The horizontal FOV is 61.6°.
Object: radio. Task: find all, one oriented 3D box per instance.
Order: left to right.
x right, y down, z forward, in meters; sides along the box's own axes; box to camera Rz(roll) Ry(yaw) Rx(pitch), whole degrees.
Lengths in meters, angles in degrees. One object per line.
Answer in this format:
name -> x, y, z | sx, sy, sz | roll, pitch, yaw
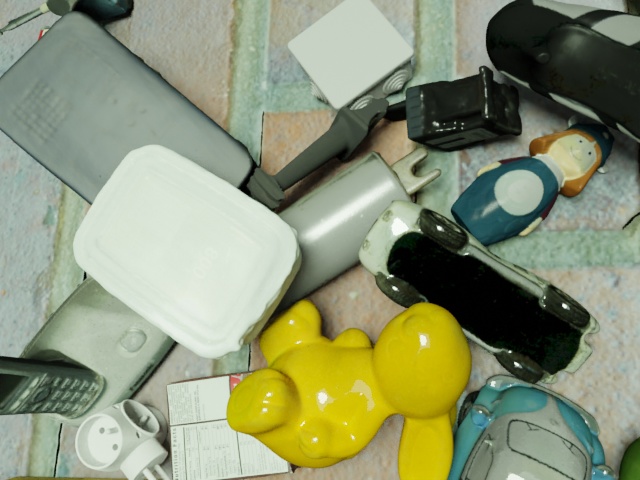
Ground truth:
radio -> -0.176, -0.090, 0.504 | 0.229, 0.073, 0.131 | 40, 88, -3

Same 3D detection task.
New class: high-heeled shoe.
high-heeled shoe -> 0.245, -0.122, 0.395 | 0.249, 0.145, 0.086 | 18, 120, 6

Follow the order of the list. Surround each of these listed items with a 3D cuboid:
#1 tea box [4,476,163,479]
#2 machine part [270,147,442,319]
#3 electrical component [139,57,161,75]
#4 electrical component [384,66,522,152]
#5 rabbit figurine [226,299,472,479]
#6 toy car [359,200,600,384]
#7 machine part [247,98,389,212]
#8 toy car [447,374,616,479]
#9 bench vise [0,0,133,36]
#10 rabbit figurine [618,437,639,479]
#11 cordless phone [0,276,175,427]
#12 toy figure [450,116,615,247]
tea box -> -0.230, 0.249, 0.464 | 0.170, 0.098, 0.068 | -5, 77, 13
machine part -> -0.001, -0.001, 0.476 | 0.243, 0.079, 0.079 | -33, 73, 3
electrical component -> -0.207, -0.143, 0.573 | 0.078, 0.045, 0.102 | -5, 72, 41
electrical component -> 0.106, -0.108, 0.472 | 0.119, 0.075, 0.047 | -7, 83, 37
rabbit figurine -> 0.040, 0.115, 0.402 | 0.173, 0.122, 0.162 | -34, 99, 28
toy car -> 0.126, 0.042, 0.427 | 0.202, 0.056, 0.073 | 31, 104, -4
machine part -> -0.001, -0.077, 0.477 | 0.139, 0.084, 0.039 | -37, 95, -16
toy car -> 0.141, 0.183, 0.392 | 0.109, 0.103, 0.161 | 25, 83, 17
bench vise -> -0.284, -0.349, 0.542 | 0.129, 0.240, 0.223 | 0, 62, 16
rabbit figurine -> 0.234, 0.216, 0.340 | 0.121, 0.159, 0.170 | -16, 73, 19
cordless phone -> -0.220, 0.086, 0.452 | 0.089, 0.184, 0.146 | 40, 89, 22
toy figure -> 0.187, -0.051, 0.457 | 0.154, 0.058, 0.064 | -34, 112, 2
